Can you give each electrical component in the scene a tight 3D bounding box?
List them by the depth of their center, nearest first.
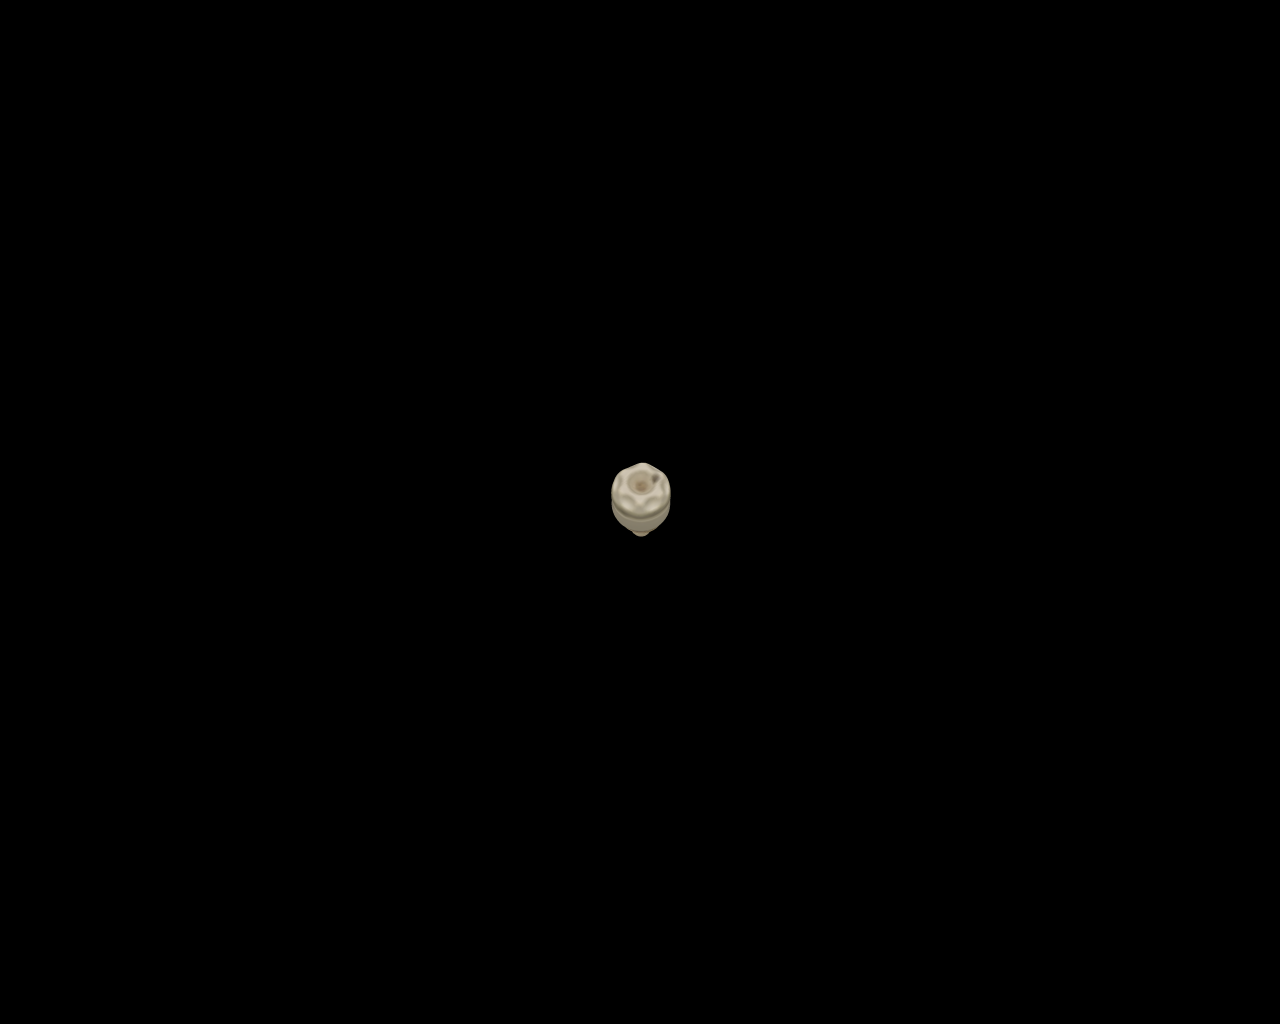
[{"bbox_3d":[0.001,-0.003,0.650,0.035,0.035,0.061,0,-29,0],"label":"electrical component"}]
